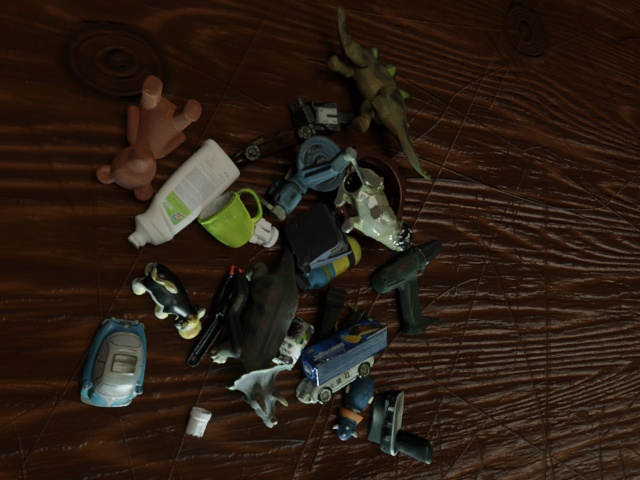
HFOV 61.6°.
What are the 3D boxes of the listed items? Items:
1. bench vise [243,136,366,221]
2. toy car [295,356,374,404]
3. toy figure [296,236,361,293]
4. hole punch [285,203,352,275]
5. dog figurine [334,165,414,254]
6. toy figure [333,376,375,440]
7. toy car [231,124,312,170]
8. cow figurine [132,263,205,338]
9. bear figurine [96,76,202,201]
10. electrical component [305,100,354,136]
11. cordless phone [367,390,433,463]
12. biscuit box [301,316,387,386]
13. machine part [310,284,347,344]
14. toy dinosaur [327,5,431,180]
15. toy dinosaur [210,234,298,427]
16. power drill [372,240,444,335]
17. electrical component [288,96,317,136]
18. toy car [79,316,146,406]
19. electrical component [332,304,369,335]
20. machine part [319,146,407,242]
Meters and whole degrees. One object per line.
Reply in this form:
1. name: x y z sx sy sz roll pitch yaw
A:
1. bench vise: -0.014 -0.138 1.120 0.223 0.241 0.128 -43 108 -29
2. toy car: 0.035 0.306 1.211 0.202 0.074 0.056 -23 102 -32
3. toy figure: 0.016 0.055 1.217 0.180 0.082 0.089 -41 104 -30
4. hole punch: -0.002 -0.003 1.156 0.092 0.116 0.142 19 44 -63
5. dog figurine: 0.133 -0.068 1.206 0.190 0.121 0.172 23 63 -51
6. toy figure: 0.080 0.385 1.242 0.154 0.064 0.057 -65 152 -15
7. toy car: -0.108 -0.203 1.157 0.202 0.089 0.053 -26 100 -30
8. cow figurine: -0.273 0.117 1.020 0.167 0.098 0.068 53 56 -18
9. bear figurine: -0.322 -0.182 1.000 0.120 0.132 0.196 31 64 -21
10. electrical component: 0.021 -0.287 1.268 0.119 0.048 0.074 -8 90 -33
11. cordless phone: 0.197 0.427 1.238 0.089 0.184 0.146 14 79 -26
12. biscuit box: 0.055 0.243 1.190 0.203 0.059 0.062 -22 125 -29
13. machine part: 0.020 0.173 1.215 0.084 0.039 0.139 27 80 -56
14. toy dinosaur: 0.151 -0.336 1.293 0.198 0.105 0.470 -40 109 -50
15. toy dinosaur: -0.101 0.155 1.070 0.131 0.192 0.404 23 75 -32
16. power drill: 0.248 0.123 1.358 0.232 0.086 0.207 -18 99 -30
17. electrical component: -0.039 -0.274 1.219 0.021 0.063 0.094 -26 91 -31
18. toy car: -0.357 0.221 0.956 0.109 0.103 0.161 18 79 -31
19. electrical component: 0.074 0.201 1.265 0.102 0.045 0.078 -51 140 -22
20. machine part: 0.102 -0.107 1.282 0.201 0.087 0.201 16 79 -30
